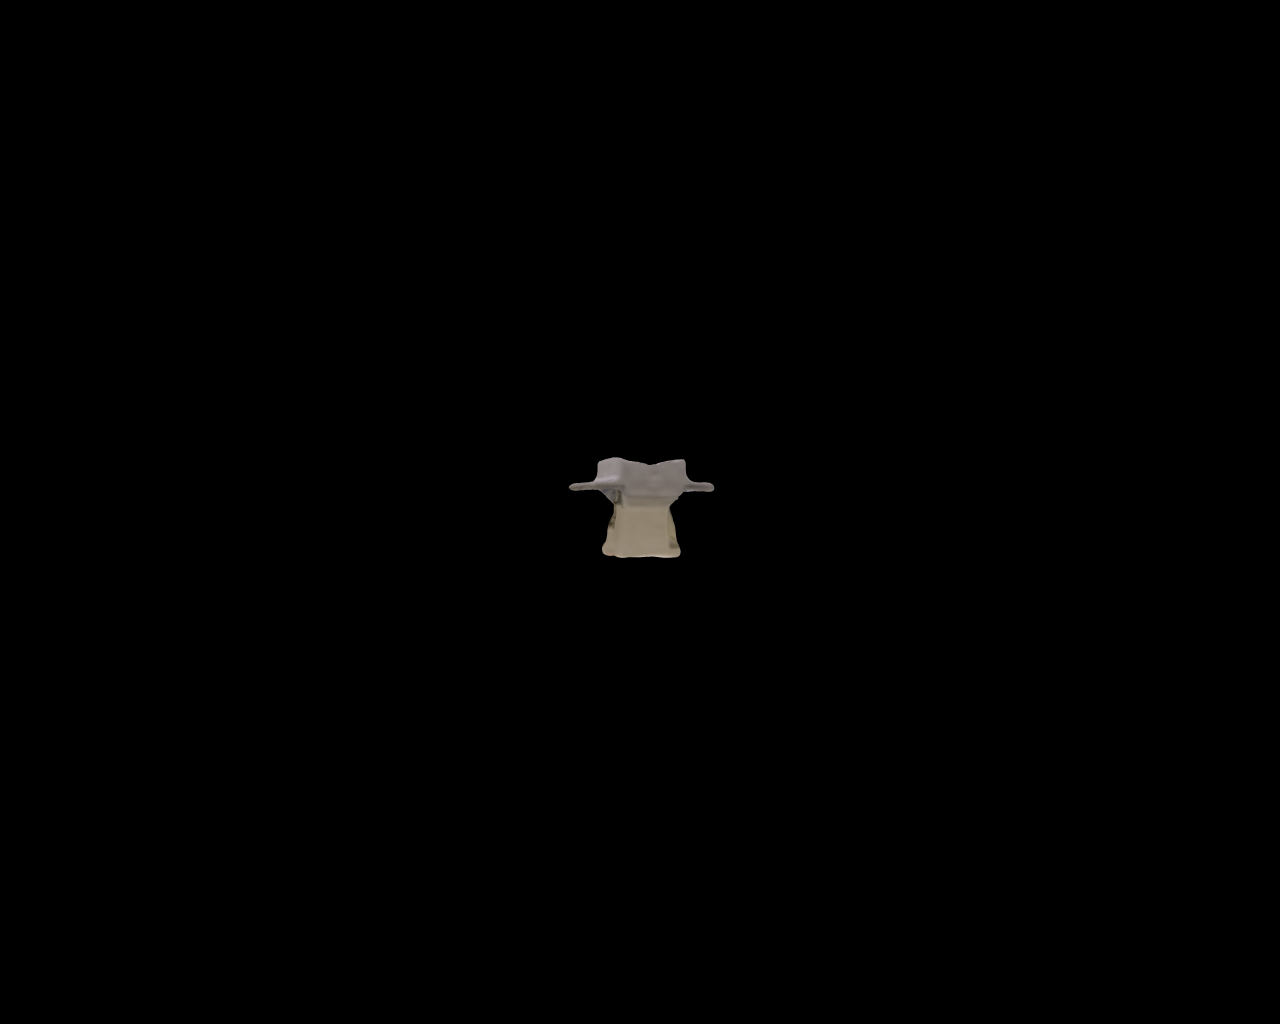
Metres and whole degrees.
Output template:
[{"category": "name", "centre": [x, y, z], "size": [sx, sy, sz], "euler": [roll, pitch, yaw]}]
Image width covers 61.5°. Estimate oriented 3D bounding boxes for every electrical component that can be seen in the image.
[{"category": "electrical component", "centre": [0.001, -0.003, 0.650], "size": [0.081, 0.063, 0.042], "euler": [0, 0, -21]}]
